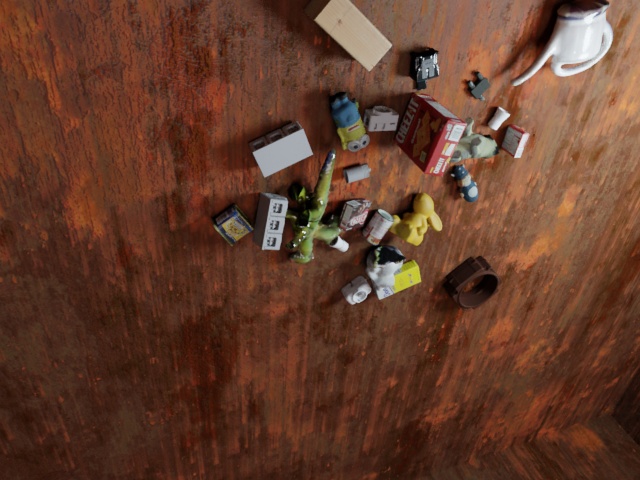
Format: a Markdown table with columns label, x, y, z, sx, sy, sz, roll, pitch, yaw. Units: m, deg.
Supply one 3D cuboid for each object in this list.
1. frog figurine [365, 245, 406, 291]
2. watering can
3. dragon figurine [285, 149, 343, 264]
| label | x | y | z | sx | sy | sz | roll | pitch | yaw |
| --- | --- | --- | --- | --- | --- | --- | --- | --- | --- |
| frog figurine | 0.226 | 0.098 | 1.809 | 0.138 | 0.124 | 0.155 | -29 | 148 | -20 |
| watering can | 0.727 | -0.585 | 1.525 | 0.349 | 0.106 | 0.219 | -19 | 129 | -11 |
| dragon figurine | 0.005 | -0.080 | 1.599 | 0.242 | 0.124 | 0.405 | 13 | 117 | -52 |
